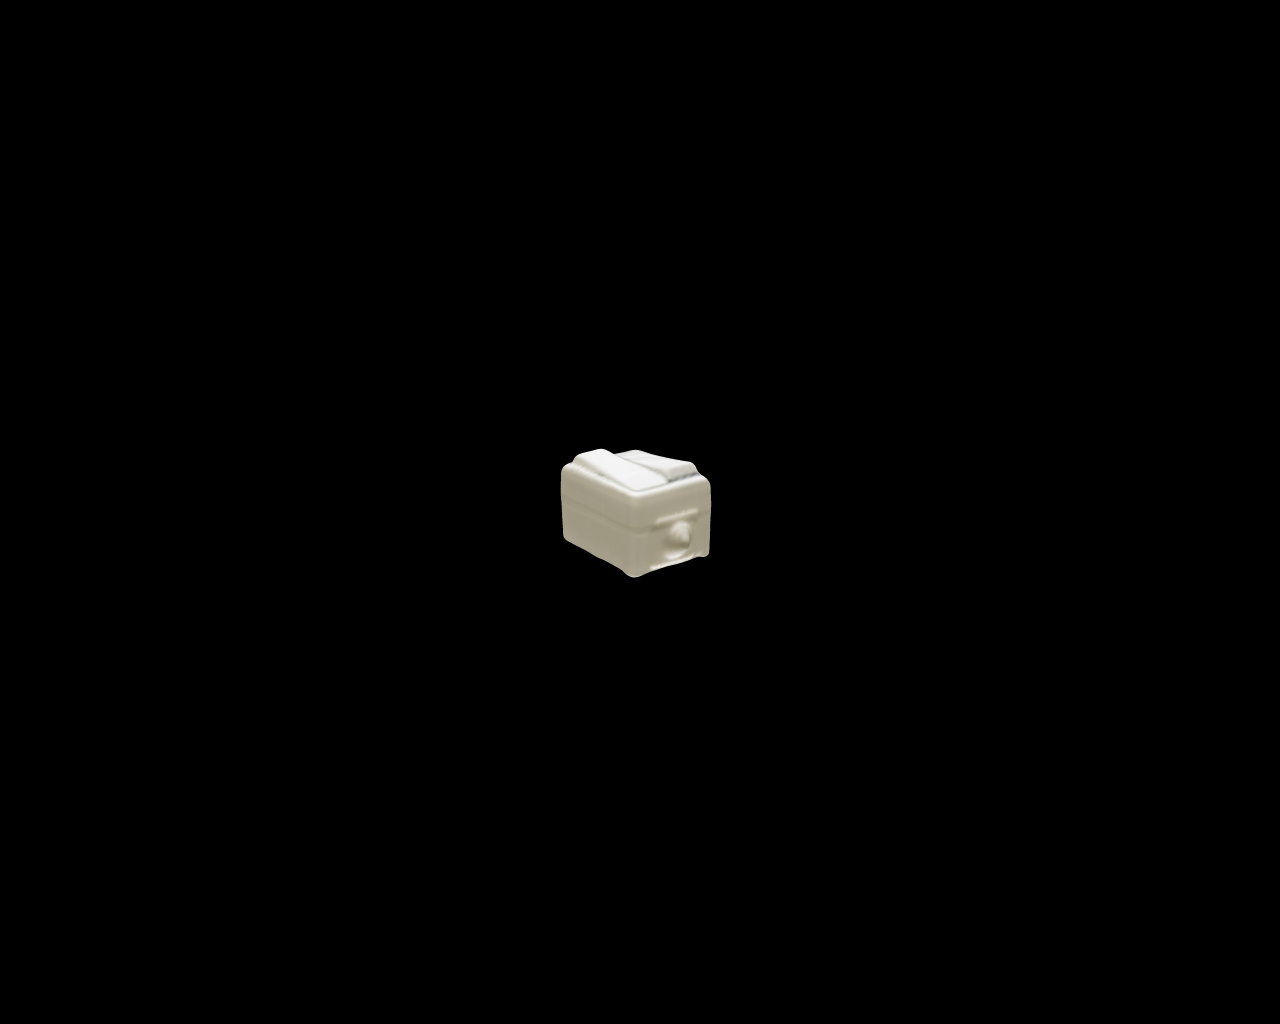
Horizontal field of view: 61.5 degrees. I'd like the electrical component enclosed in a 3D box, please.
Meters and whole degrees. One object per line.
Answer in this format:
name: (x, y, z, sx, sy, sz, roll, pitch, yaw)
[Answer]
electrical component: (0.001, -0.003, 0.650, 0.062, 0.061, 0.096, -14, 24, -33)
